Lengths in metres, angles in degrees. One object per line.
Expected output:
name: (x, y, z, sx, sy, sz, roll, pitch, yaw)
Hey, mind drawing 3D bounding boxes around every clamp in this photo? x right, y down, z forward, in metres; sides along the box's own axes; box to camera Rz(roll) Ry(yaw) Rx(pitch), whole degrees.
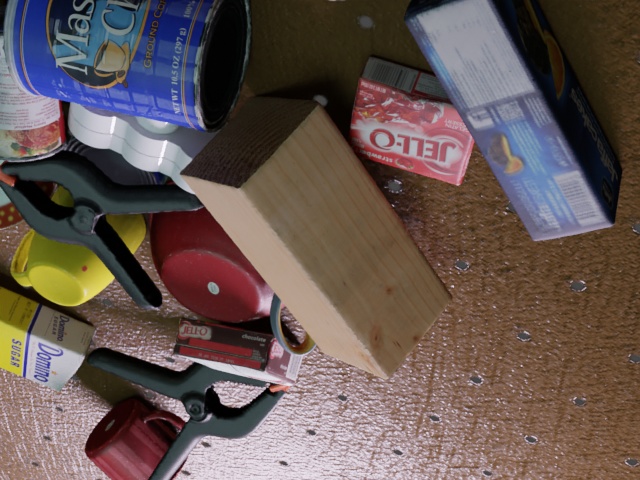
clamp: (-0.128, 0.156, 1.075, 0.210, 0.036, 0.164, -23, 102, 22)
clamp: (-0.184, -0.013, 0.870, 0.171, 0.039, 0.120, 20, 111, 4)

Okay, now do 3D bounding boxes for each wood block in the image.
wood block: (0.001, -0.002, 0.811, 0.091, 0.090, 0.206, 14, 147, 54)

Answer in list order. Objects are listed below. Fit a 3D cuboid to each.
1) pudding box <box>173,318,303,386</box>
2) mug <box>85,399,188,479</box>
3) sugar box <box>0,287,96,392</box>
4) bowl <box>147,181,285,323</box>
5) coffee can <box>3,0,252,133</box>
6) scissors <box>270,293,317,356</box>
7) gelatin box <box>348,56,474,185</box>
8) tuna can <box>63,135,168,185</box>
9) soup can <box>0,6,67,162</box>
pudding box: (-0.072, 0.102, 0.977, 0.090, 0.039, 0.113, 10, 168, 16)
mug: (-0.194, 0.224, 1.167, 0.117, 0.093, 0.081, -32, 111, 26)
sugar box: (-0.330, 0.091, 1.101, 0.176, 0.048, 0.093, 27, 139, -13)
bowl: (-0.085, 0.022, 0.922, 0.162, 0.055, 0.162, 13, 139, 12)
coffee can: (-0.130, -0.137, 0.737, 0.140, 0.102, 0.103, 13, 138, 11)
scissors: (-0.006, 0.001, 0.882, 0.016, 0.096, 0.202, 35, 130, 56)
gelatin box: (0.068, -0.083, 0.758, 0.089, 0.030, 0.073, 18, 140, 7)
tuna can: (-0.168, -0.064, 0.885, 0.086, 0.033, 0.086, 13, 138, 12)
soup can: (-0.231, -0.119, 0.811, 0.068, 0.068, 0.102, 10, 120, 15)
